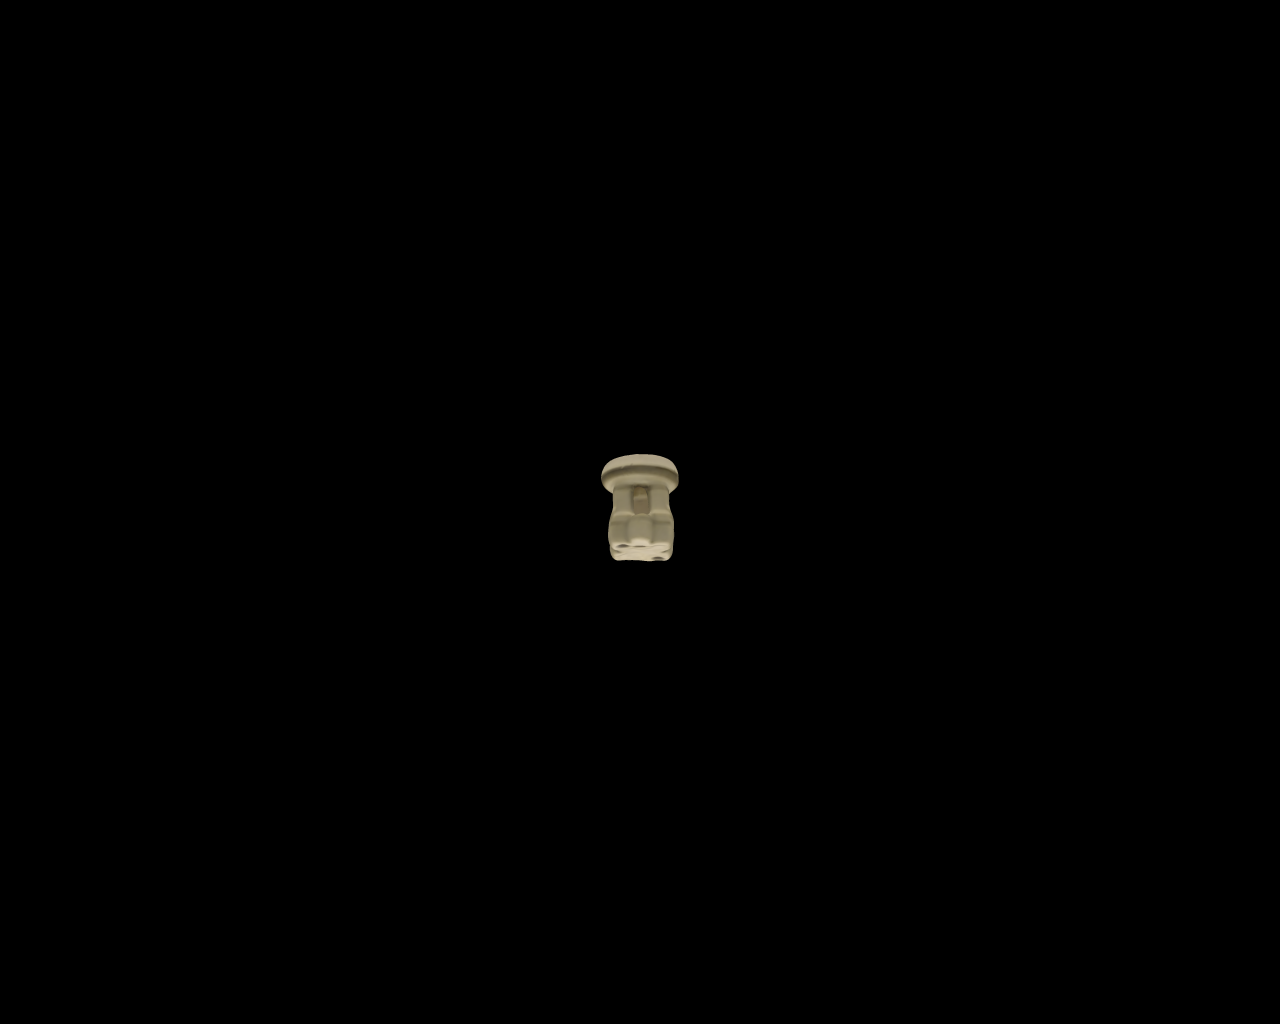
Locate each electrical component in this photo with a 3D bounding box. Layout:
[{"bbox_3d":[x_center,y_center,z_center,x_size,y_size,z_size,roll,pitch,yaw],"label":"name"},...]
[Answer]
[{"bbox_3d":[0.001,-0.003,0.650,0.048,0.055,0.066,0,-17,0],"label":"electrical component"}]
